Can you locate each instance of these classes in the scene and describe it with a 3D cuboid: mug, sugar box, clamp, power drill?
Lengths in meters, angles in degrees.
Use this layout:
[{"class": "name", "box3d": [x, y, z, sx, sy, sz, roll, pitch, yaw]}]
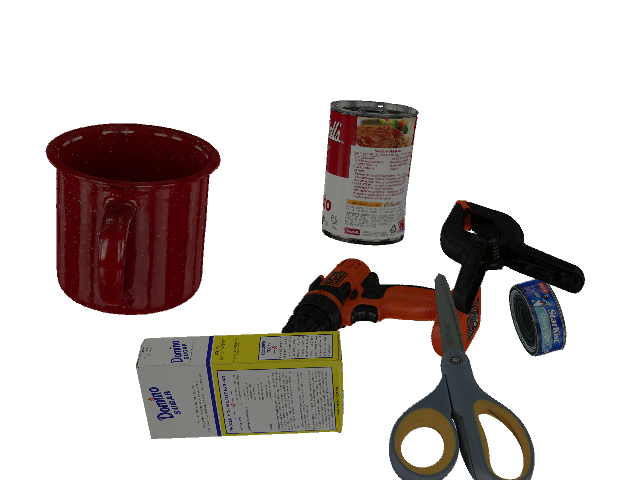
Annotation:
[{"class": "mug", "box3d": [-0.104, -0.006, 0.581, 0.093, 0.081, 0.117, 4, 25, -5]}, {"class": "sugar box", "box3d": [-0.068, 0.129, 0.948, 0.176, 0.093, 0.048, 0, 36, 4]}, {"class": "clamp", "box3d": [0.170, 0.011, 0.998, 0.120, 0.039, 0.171, -1, 32, -5]}, {"class": "power drill", "box3d": [0.068, 0.081, 1.147, 0.188, 0.057, 0.184, 9, 29, 22]}]

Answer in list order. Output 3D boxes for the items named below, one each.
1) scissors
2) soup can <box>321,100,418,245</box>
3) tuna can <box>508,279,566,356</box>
[{"class": "scissors", "box3d": [0.073, 0.091, 0.700, 0.096, 0.016, 0.202, -10, 38, -13]}, {"class": "soup can", "box3d": [0.038, -0.054, 0.831, 0.068, 0.102, 0.068, 4, 15, -1]}, {"class": "tuna can", "box3d": [0.245, 0.087, 1.210, 0.033, 0.086, 0.086, -15, 2, -7]}]
